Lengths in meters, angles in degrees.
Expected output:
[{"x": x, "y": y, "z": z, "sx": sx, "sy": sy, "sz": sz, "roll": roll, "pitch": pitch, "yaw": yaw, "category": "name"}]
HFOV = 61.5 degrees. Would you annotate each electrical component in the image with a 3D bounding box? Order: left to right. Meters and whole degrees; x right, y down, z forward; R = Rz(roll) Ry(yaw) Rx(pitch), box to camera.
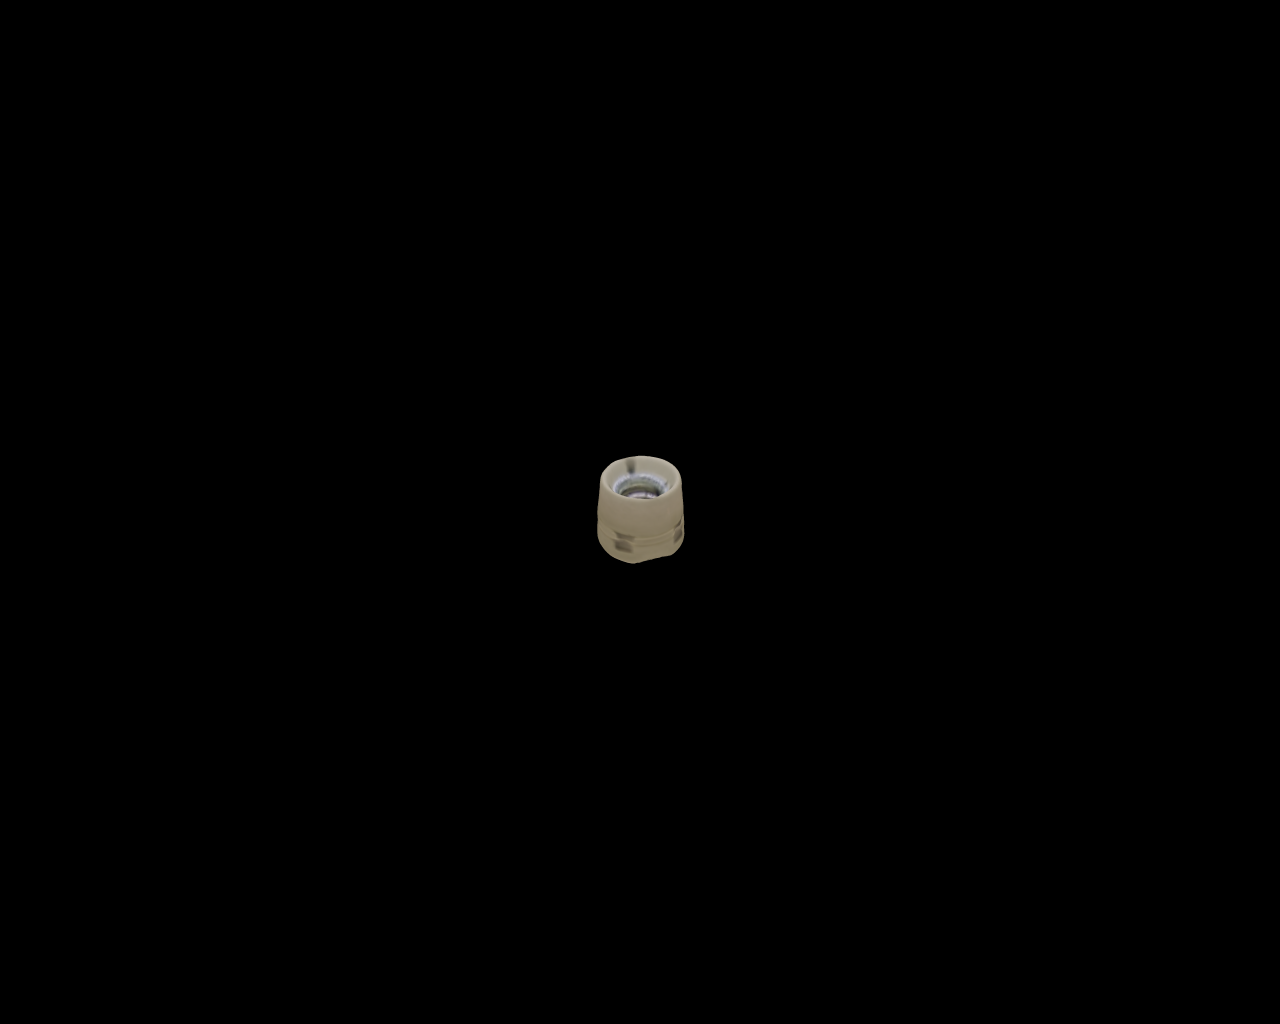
[{"x": 0.001, "y": -0.003, "z": 0.650, "sx": 0.055, "sy": 0.047, "sz": 0.055, "roll": 0, "pitch": 37, "yaw": 0, "category": "electrical component"}]
